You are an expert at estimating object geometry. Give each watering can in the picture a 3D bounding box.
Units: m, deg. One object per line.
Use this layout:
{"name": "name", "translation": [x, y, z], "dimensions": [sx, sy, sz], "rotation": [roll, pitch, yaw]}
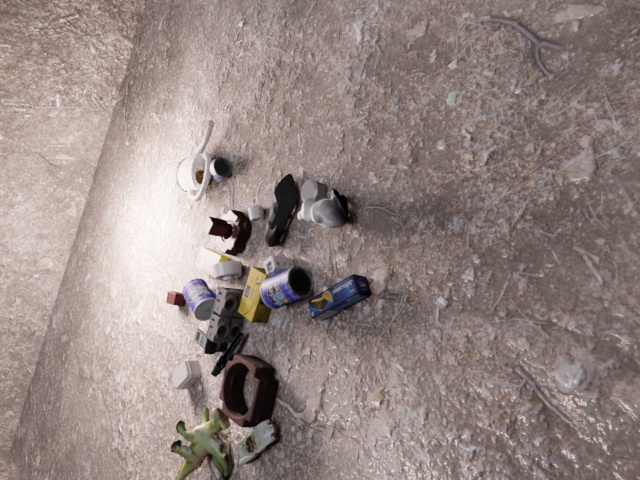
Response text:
{"name": "watering can", "translation": [-0.527, -0.333, 2.222], "dimensions": [0.224, 0.103, 0.350], "rotation": [-4, 77, 47]}

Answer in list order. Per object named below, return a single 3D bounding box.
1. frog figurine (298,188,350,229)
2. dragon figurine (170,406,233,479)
{"name": "frog figurine", "translation": [0.005, -0.078, 1.549], "dimensions": [0.158, 0.138, 0.123], "rotation": [-25, 91, 20]}
{"name": "dragon figurine", "translation": [-0.400, 0.750, 1.798], "dimensions": [0.245, 0.122, 0.406], "rotation": [23, 105, 40]}
